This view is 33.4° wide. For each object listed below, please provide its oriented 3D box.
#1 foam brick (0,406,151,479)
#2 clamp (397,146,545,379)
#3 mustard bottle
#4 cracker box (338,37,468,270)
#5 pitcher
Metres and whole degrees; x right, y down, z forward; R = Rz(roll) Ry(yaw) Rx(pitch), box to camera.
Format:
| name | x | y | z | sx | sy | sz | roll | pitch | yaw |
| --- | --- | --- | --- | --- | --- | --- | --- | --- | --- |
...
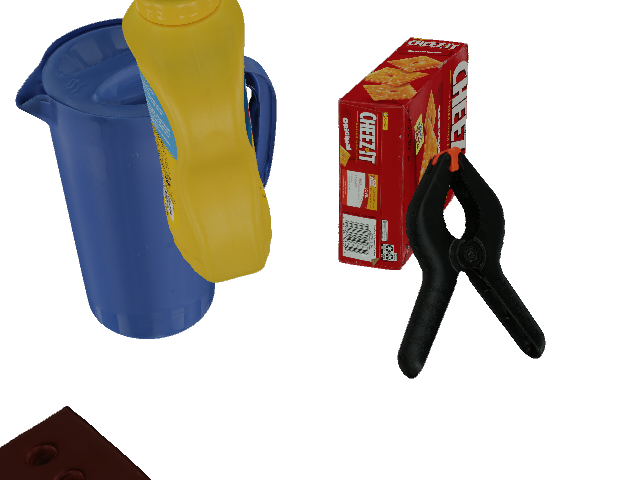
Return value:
| name | x | y | z | sx | sy | sz | roll | pitch | yaw |
| --- | --- | --- | --- | --- | --- | --- | --- | --- | --- |
| foam brick | -0.109 | 0.125 | 0.482 | 0.052 | 0.051 | 0.078 | -32 | 45 | -33 |
| clamp | 0.096 | 0.020 | 0.792 | 0.120 | 0.171 | 0.039 | -15 | -3 | -28 |
| mustard bottle | -0.063 | -0.072 | 0.547 | 0.058 | 0.096 | 0.191 | -13 | -40 | -7 |
| cracker box | 0.085 | -0.090 | 1.040 | 0.072 | 0.164 | 0.213 | 10 | 28 | 21 |
| pitcher | -0.129 | -0.042 | 0.838 | 0.149 | 0.243 | 0.144 | 20 | 45 | 19 |
